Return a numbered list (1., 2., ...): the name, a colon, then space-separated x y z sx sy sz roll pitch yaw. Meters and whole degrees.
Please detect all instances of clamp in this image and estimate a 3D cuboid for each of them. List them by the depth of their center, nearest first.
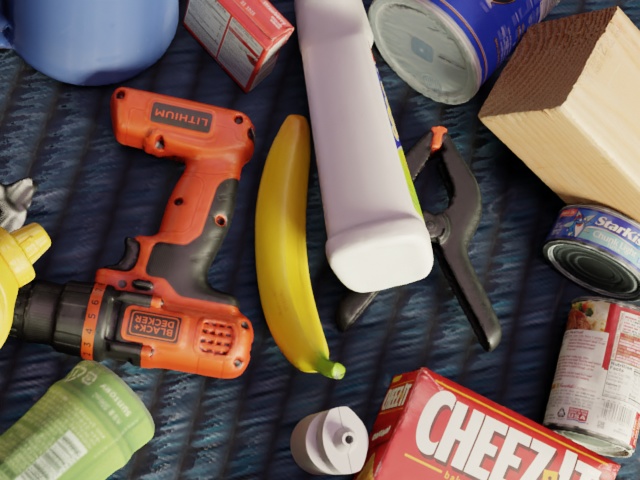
1. clamp: 0.069 -0.001 0.789 0.120 0.039 0.171 1 70 -10

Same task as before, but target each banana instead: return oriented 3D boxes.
1. banana: -0.017 0.011 0.752 0.037 0.070 0.198 12 61 -46

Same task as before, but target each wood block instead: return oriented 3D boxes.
1. wood block: 0.226 -0.063 0.777 0.206 0.091 0.090 39 72 -25

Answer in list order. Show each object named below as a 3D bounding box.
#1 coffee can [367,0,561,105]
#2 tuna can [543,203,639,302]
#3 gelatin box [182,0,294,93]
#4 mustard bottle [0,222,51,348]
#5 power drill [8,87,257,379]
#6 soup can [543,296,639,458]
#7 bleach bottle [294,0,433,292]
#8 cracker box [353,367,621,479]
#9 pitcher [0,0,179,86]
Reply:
1. coffee can: 0.119 -0.187 0.809 0.103 0.103 0.140 44 71 -1
2. tuna can: 0.211 0.010 0.795 0.086 0.086 0.033 32 74 -5
3. gelatin box: -0.060 -0.154 0.766 0.030 0.089 0.073 -43 90 -19
4. mustard bottle: -0.246 0.049 0.644 0.191 0.058 0.096 -37 117 -22
5. power drill: -0.126 -0.006 0.734 0.184 0.057 0.187 11 77 -6
6. soup can: 0.207 0.101 0.783 0.068 0.069 0.102 20 74 -9
7. bleach bottle: 0.021 -0.095 0.755 0.068 0.102 0.251 -14 69 7
8. cracker box: 0.092 0.218 0.727 0.164 0.072 0.213 27 72 -7
9. pitcher: -0.154 -0.204 0.673 0.145 0.243 0.149 21 68 -5
